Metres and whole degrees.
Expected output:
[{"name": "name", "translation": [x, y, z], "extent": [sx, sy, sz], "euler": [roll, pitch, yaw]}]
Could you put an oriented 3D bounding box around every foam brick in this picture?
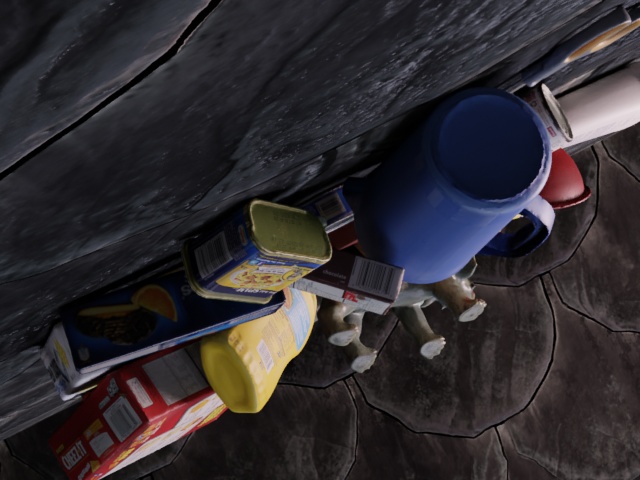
[{"name": "foam brick", "translation": [0.044, -0.028, 1.210], "extent": [0.051, 0.053, 0.078], "euler": [-30, 174, 36]}]

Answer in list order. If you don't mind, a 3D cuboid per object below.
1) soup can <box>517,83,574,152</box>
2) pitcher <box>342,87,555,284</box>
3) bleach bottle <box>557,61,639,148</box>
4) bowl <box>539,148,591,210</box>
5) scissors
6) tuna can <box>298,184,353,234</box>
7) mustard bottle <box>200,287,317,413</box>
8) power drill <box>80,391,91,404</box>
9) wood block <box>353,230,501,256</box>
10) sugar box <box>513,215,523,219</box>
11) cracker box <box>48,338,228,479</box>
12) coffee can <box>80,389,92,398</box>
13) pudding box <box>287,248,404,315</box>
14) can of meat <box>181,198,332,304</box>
[{"name": "soup can", "translation": [0.195, -0.105, 1.078], "extent": [0.102, 0.068, 0.068], "euler": [-29, 175, 23]}, {"name": "pitcher", "translation": [0.126, -0.043, 0.955], "extent": [0.149, 0.145, 0.243], "euler": [-23, 172, -13]}, {"name": "bleach bottle", "translation": [0.290, -0.141, 1.295], "extent": [0.250, 0.068, 0.103], "euler": [-22, 170, -25]}, {"name": "bowl", "translation": [0.215, -0.077, 1.171], "extent": [0.162, 0.055, 0.162], "euler": [-3, -164, 1]}, {"name": "scissors", "translation": [0.204, -0.152, 0.925], "extent": [0.096, 0.016, 0.202], "euler": [-24, 175, -31]}, {"name": "tuna can", "translation": [0.011, -0.030, 1.109], "extent": [0.086, 0.034, 0.086], "euler": [-26, 176, -2]}, {"name": "mustard bottle", "translation": [-0.051, 0.086, 1.111], "extent": [0.058, 0.096, 0.191], "euler": [-6, -152, 32]}, {"name": "power drill", "translation": [-0.203, 0.188, 1.291], "extent": [0.187, 0.057, 0.185], "euler": [-21, 144, -45]}, {"name": "wood block", "translation": [0.149, -0.034, 1.357], "extent": [0.205, 0.090, 0.091], "euler": [-23, 148, -37]}, {"name": "sugar box", "translation": [0.188, -0.050, 1.258], "extent": [0.175, 0.048, 0.093], "euler": [-17, -157, -32]}, {"name": "cracker box", "translation": [-0.160, 0.166, 1.137], "extent": [0.213, 0.072, 0.164], "euler": [-21, 162, -49]}, {"name": "coffee can", "translation": [-0.259, 0.170, 1.420], "extent": [0.103, 0.103, 0.140], "euler": [-27, 176, 3]}, {"name": "pudding box", "translation": [0.018, 0.035, 1.012], "extent": [0.113, 0.039, 0.090], "euler": [18, 170, 1]}, {"name": "can of meat", "translation": [-0.053, 0.010, 0.915], "extent": [0.084, 0.057, 0.101], "euler": [-32, 153, 35]}]
